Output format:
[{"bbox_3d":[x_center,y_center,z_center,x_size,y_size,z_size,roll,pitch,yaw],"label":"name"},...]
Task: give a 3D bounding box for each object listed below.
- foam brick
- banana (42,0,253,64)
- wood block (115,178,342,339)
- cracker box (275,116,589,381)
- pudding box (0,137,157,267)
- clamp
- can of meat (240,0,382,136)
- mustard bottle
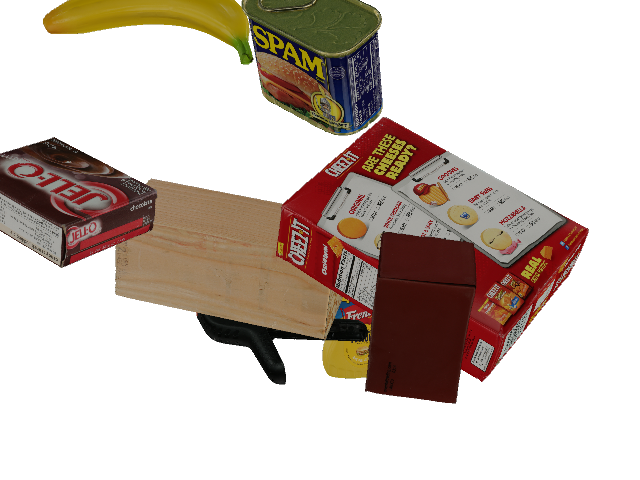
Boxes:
[{"bbox_3d":[0.054,0.042,0.587,0.053,0.078,0.051,7,31,4],"label":"foam brick"},{"bbox_3d":[-0.142,-0.197,0.926,0.198,0.037,0.069,10,48,15],"label":"banana"},{"bbox_3d":[-0.082,0.016,1.015,0.206,0.090,0.090,11,29,9],"label":"wood block"},{"bbox_3d":[0.094,0.003,0.912,0.214,0.072,0.164,31,48,19],"label":"cracker box"},{"bbox_3d":[-0.188,-0.030,0.765,0.114,0.039,0.089,24,30,28],"label":"pudding box"},{"bbox_3d":[-0.072,0.107,1.247,0.210,0.036,0.164,13,22,28],"label":"clamp"},{"bbox_3d":[-0.003,-0.132,0.768,0.102,0.084,0.057,32,61,29],"label":"can of meat"},{"bbox_3d":[0.052,0.090,1.443,0.096,0.192,0.058,-3,21,-9],"label":"mustard bottle"}]
